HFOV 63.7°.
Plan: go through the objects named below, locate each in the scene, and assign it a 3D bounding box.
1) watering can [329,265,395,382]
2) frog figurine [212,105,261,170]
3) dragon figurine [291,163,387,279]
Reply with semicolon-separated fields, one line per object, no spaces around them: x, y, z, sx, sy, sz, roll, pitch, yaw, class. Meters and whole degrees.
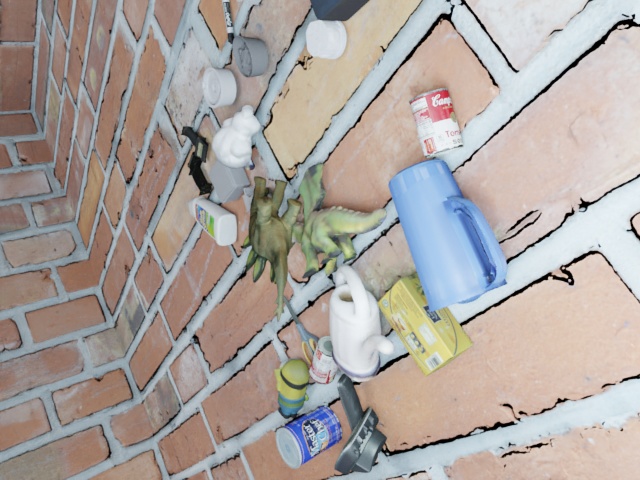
0.081;0.193;1.052;0.353;0.104;0.220;-116;20;-64;watering can
-0.217;-0.269;1.341;0.156;0.123;0.140;112;150;-53;frog figurine
0.003;-0.058;1.144;0.403;0.122;0.246;-43;59;48;dragon figurine
